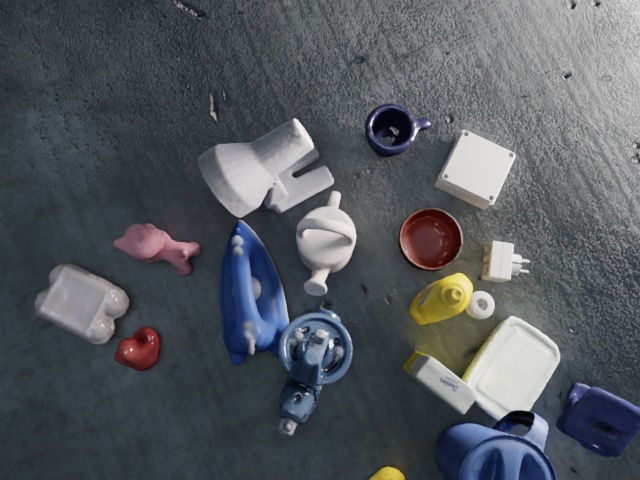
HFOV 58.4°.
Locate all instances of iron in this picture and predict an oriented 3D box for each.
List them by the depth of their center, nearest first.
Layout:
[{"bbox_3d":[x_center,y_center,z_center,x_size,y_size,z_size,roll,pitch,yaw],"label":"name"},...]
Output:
[{"bbox_3d":[-0.126,0.078,0.969,0.118,0.141,0.258,-11,80,-2],"label":"iron"}]

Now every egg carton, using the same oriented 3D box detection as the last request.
[{"bbox_3d":[-0.413,0.110,0.997,0.150,0.069,0.107,25,81,4],"label":"egg carton"}]

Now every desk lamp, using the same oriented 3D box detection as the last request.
[{"bbox_3d":[-0.085,-0.121,0.967,0.203,0.213,0.118,-29,81,-5],"label":"desk lamp"}]

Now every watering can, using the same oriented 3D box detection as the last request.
[{"bbox_3d":[0.011,0.004,0.956,0.101,0.194,0.173,-10,80,-2],"label":"watering can"}]

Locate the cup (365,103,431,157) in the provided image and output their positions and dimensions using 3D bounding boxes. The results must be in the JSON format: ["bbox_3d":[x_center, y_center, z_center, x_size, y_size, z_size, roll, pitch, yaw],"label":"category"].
[{"bbox_3d":[0.137,-0.191,1.041,0.118,0.095,0.092,-11,80,-2],"label":"cup"}]

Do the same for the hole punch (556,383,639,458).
[{"bbox_3d":[0.471,0.306,0.960,0.108,0.091,0.101,27,81,4],"label":"hole punch"}]

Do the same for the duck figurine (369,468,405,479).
[{"bbox_3d":[0.108,0.433,0.937,0.077,0.086,0.105,24,81,4],"label":"duck figurine"}]

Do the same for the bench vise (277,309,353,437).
[{"bbox_3d":[-0.008,0.210,0.907,0.121,0.220,0.207,3,80,0],"label":"bench vise"}]

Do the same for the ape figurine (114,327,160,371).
[{"bbox_3d":[-0.315,0.187,0.973,0.078,0.092,0.076,-19,81,-3],"label":"ape figurine"}]

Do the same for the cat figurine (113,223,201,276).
[{"bbox_3d":[-0.282,0.010,0.991,0.127,0.118,0.067,18,80,3],"label":"cat figurine"}]
